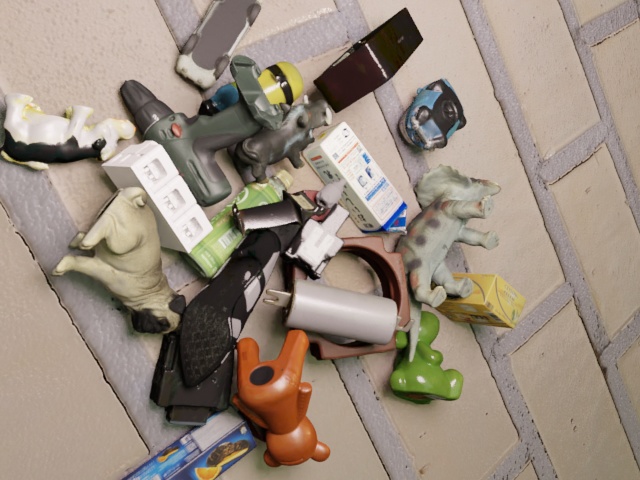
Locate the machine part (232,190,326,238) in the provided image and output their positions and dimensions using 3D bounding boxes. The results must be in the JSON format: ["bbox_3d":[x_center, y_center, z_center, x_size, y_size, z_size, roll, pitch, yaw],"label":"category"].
[{"bbox_3d":[-0.068,-0.044,0.829,0.139,0.084,0.039,-15,130,-26],"label":"machine part"}]

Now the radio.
[{"bbox_3d":[0.088,-0.314,0.937,0.073,0.131,0.229,54,40,-16],"label":"radio"}]

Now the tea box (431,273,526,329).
[{"bbox_3d":[0.298,0.115,1.049,0.098,0.170,0.068,38,72,-24],"label":"tea box"}]

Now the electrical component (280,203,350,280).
[{"bbox_3d":[-0.002,-0.003,0.862,0.075,0.048,0.119,33,75,-7],"label":"electrical component"}]

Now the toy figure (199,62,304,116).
[{"bbox_3d":[-0.107,-0.231,0.883,0.180,0.089,0.082,-29,102,-28],"label":"toy figure"}]

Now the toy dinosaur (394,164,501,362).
[{"bbox_3d":[0.209,0.013,1.016,0.405,0.192,0.131,-53,129,-10],"label":"toy dinosaur"}]

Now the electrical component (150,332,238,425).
[{"bbox_3d":[-0.195,0.214,0.830,0.115,0.058,0.134,12,81,-27],"label":"electrical component"}]

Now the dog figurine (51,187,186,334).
[{"bbox_3d":[-0.242,0.034,0.756,0.190,0.172,0.121,39,33,-23],"label":"dog figurine"}]

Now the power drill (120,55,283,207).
[{"bbox_3d":[-0.171,-0.178,0.779,0.232,0.207,0.086,60,20,-2],"label":"power drill"}]

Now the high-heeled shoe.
[{"bbox_3d":[-0.134,0.098,0.826,0.086,0.145,0.248,27,97,10],"label":"high-heeled shoe"}]

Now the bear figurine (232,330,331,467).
[{"bbox_3d":[-0.054,0.252,0.828,0.132,0.120,0.195,-87,161,-52],"label":"bear figurine"}]

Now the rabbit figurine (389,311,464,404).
[{"bbox_3d":[0.178,0.214,1.028,0.159,0.121,0.170,19,60,-21],"label":"rabbit figurine"}]

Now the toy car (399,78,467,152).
[{"bbox_3d":[0.210,-0.233,1.054,0.109,0.103,0.162,50,55,-20],"label":"toy car"}]

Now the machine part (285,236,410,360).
[{"bbox_3d":[0.045,0.098,0.930,0.201,0.087,0.201,-5,83,-16],"label":"machine part"}]

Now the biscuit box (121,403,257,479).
[{"bbox_3d":[-0.198,0.340,0.812,0.203,0.059,0.062,-32,121,-26],"label":"biscuit box"}]

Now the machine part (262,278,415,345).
[{"bbox_3d":[0.030,0.113,0.840,0.243,0.079,0.079,13,81,-13],"label":"machine part"}]

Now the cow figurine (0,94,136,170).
[{"bbox_3d":[-0.350,-0.141,0.754,0.167,0.068,0.098,7,90,-26],"label":"cow figurine"}]

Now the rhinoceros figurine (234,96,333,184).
[{"bbox_3d":[-0.060,-0.172,0.881,0.190,0.073,0.112,-34,148,-30],"label":"rhinoceros figurine"}]

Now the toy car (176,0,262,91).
[{"bbox_3d":[-0.163,-0.339,0.878,0.073,0.056,0.201,31,72,-18],"label":"toy car"}]
